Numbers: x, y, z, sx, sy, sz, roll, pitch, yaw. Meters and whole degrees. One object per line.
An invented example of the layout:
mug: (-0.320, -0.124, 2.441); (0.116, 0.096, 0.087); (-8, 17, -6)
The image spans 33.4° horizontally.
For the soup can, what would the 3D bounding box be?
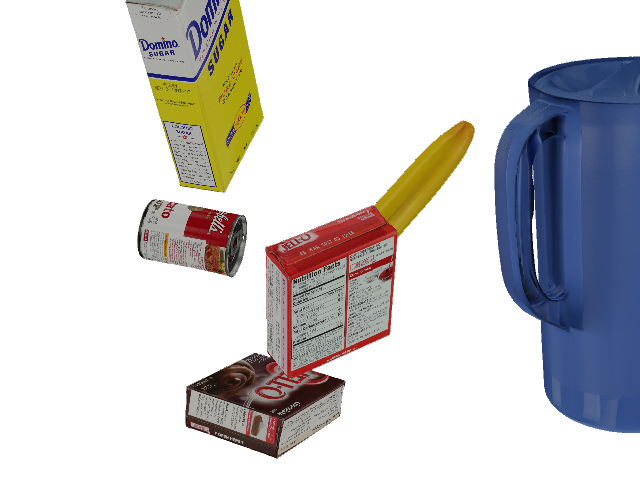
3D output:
soup can: (-0.137, -0.003, 1.147); (0.102, 0.068, 0.068); (11, 2, 10)

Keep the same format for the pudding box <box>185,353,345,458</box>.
pudding box: (-0.044, 0.132, 0.871); (0.090, 0.039, 0.113); (13, 17, 25)

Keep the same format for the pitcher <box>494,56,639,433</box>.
pitcher: (0.198, 0.005, 0.718); (0.149, 0.243, 0.145); (2, 21, 14)

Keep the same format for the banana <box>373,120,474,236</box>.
banana: (0.073, -0.029, 0.989); (0.037, 0.197, 0.070); (43, -11, -3)

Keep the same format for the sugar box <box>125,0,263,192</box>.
sugar box: (-0.087, -0.130, 0.791); (0.048, 0.093, 0.176); (11, -38, 15)

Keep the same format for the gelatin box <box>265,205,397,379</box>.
gelatin box: (0.005, 0.030, 0.620); (0.073, 0.089, 0.030); (-22, 46, -23)
